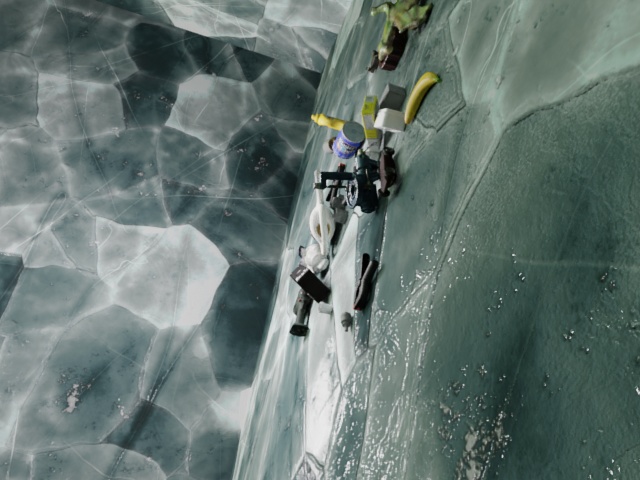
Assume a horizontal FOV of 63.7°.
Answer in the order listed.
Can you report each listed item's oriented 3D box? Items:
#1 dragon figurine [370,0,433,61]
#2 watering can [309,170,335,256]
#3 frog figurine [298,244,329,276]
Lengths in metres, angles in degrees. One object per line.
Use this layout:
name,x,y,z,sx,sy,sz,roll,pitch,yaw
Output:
dragon figurine,0.314,-0.793,1.740,0.121,0.248,0.404,18,-56,-38
watering can,0.006,-0.108,2.137,0.104,0.349,0.223,-5,-3,-4
frog figurine,-0.008,0.085,2.197,0.159,0.139,0.121,0,-20,42
